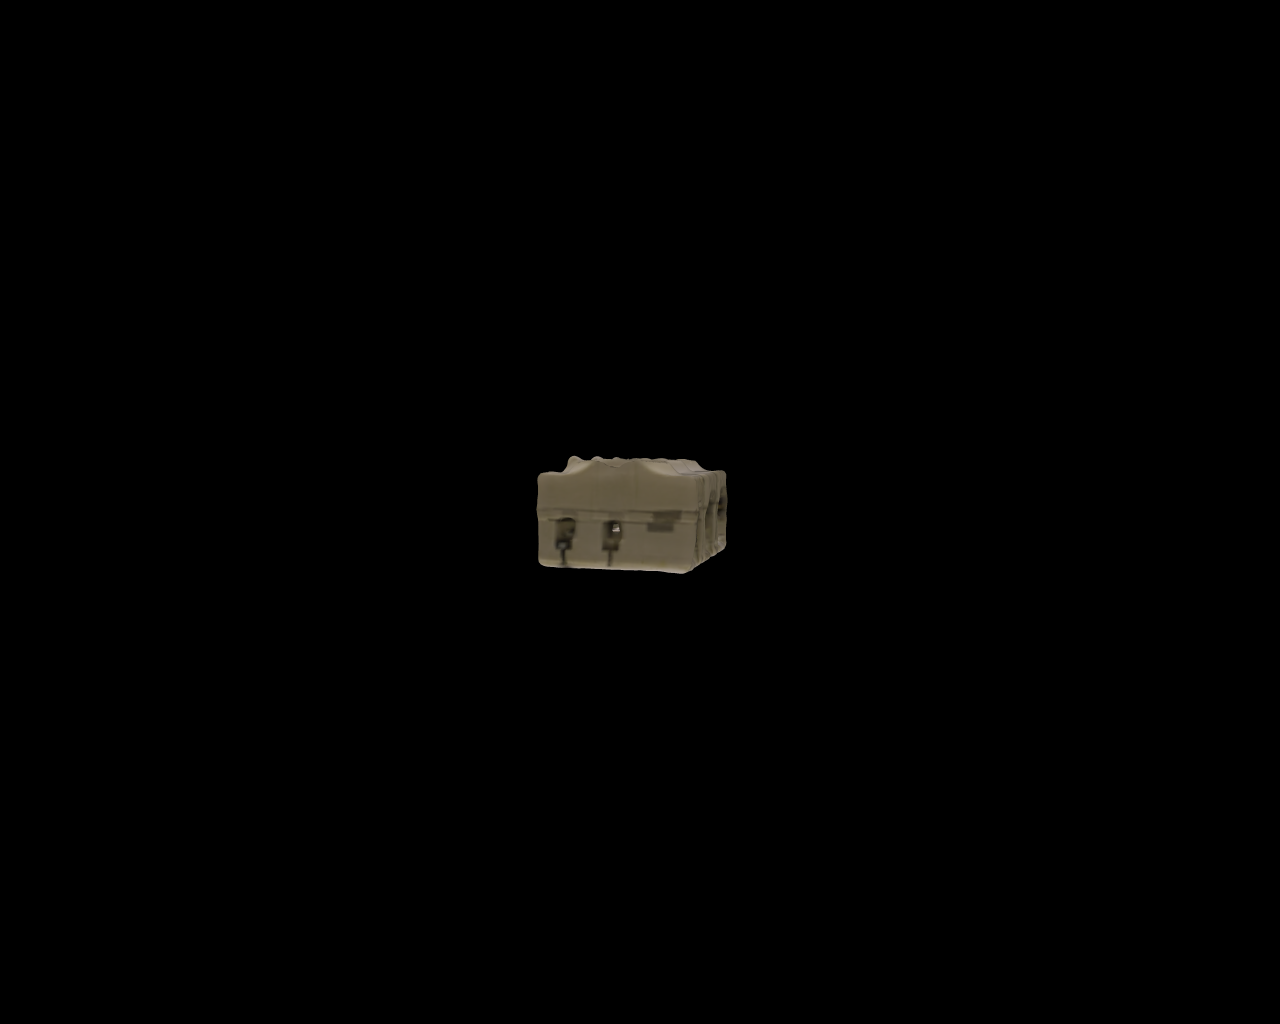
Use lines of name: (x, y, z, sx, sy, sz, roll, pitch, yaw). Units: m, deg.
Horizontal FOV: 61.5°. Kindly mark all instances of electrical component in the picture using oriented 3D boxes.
electrical component: (0.001, -0.003, 0.650, 0.089, 0.061, 0.150, 1, 3, 11)
